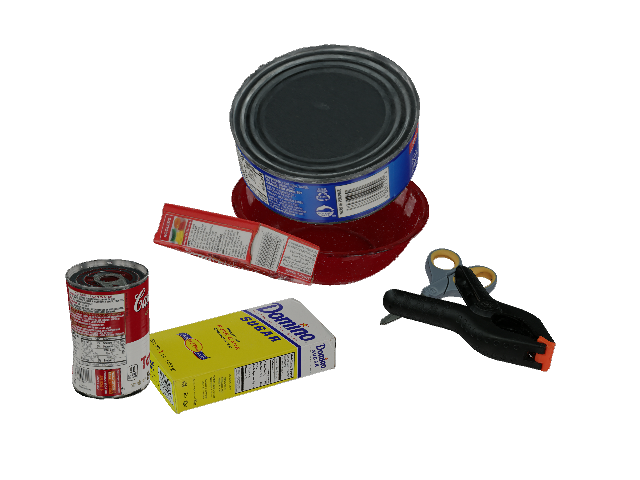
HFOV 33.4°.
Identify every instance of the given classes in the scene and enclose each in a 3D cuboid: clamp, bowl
[{"bbox_3d":[0.159,0.072,1.036,0.172,0.039,0.120,27,38,31],"label":"clamp"},{"bbox_3d":[0.007,-0.011,0.881,0.162,0.055,0.162,3,32,-2],"label":"bowl"}]

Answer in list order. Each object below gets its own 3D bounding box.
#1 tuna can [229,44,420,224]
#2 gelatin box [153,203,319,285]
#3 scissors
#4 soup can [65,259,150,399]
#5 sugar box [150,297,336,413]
[{"bbox_3d":[0.003,-0.049,0.490,0.086,0.086,0.034,0,-38,6],"label":"tuna can"},{"bbox_3d":[-0.052,0.004,0.690,0.073,0.030,0.089,13,-5,27],"label":"gelatin box"},{"bbox_3d":[0.121,0.050,1.247,0.201,0.016,0.096,-11,40,-35],"label":"scissors"},{"bbox_3d":[-0.178,0.075,0.901,0.068,0.102,0.068,2,18,-1],"label":"soup can"},{"bbox_3d":[-0.082,0.112,1.071,0.176,0.048,0.093,-16,32,-25],"label":"sugar box"}]
